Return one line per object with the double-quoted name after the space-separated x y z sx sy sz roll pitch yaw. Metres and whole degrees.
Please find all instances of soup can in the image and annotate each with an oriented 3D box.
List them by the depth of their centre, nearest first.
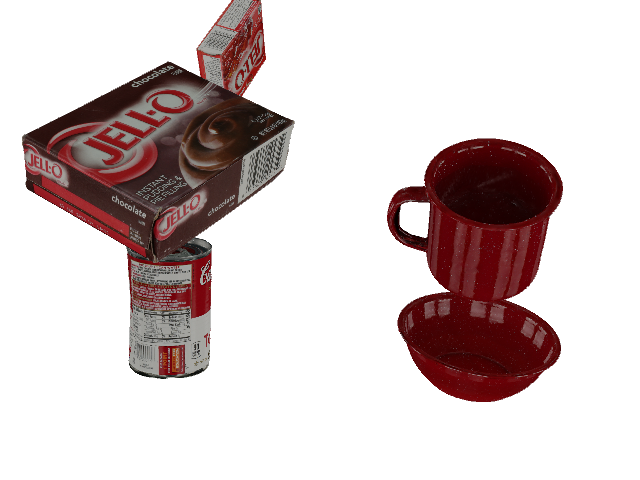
-0.122 0.053 0.862 0.068 0.102 0.068 2 15 -1 "soup can"

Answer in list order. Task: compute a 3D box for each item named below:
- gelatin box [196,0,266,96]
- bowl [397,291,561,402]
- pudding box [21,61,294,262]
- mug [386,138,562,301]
-0.082 -0.175 1.005 0.030 0.089 0.073 16 -38 15 "gelatin box"
0.154 0.113 1.063 0.162 0.055 0.162 5 26 -2 "bowl"
-0.082 -0.045 0.554 0.090 0.039 0.113 28 40 22 "pudding box"
0.105 -0.012 0.750 0.117 0.081 0.093 2 45 3 "mug"
